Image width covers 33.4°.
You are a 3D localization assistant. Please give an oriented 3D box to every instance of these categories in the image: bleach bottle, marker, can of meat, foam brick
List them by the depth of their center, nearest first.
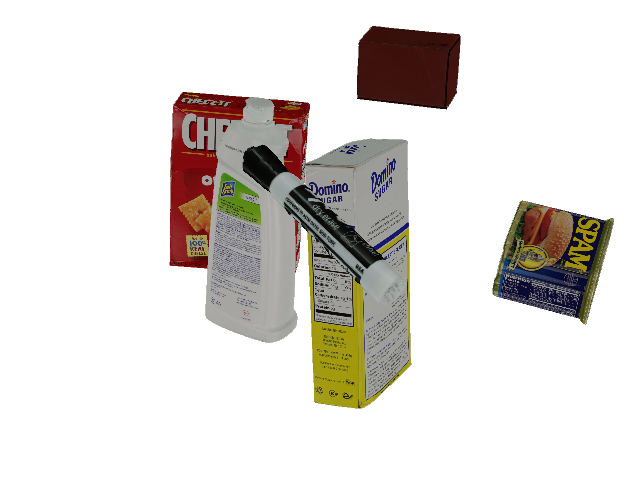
[{"bbox_3d":[-0.001,-0.011,0.559,0.121,0.020,0.020,44,25,29],"label":"marker"},{"bbox_3d":[0.073,-0.145,0.889,0.078,0.051,0.053,9,27,15],"label":"foam brick"},{"bbox_3d":[0.205,0.016,0.939,0.084,0.057,0.102,15,46,16],"label":"can of meat"},{"bbox_3d":[-0.066,-0.023,1.119,0.103,0.251,0.068,18,27,23],"label":"bleach bottle"}]

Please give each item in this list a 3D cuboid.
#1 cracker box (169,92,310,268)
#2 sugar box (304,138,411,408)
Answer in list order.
[{"bbox_3d":[-0.103,-0.069,1.337,0.164,0.214,0.072,5,22,2],"label":"cracker box"},{"bbox_3d":[0.028,0.021,0.761,0.048,0.176,0.093,4,17,27],"label":"sugar box"}]
